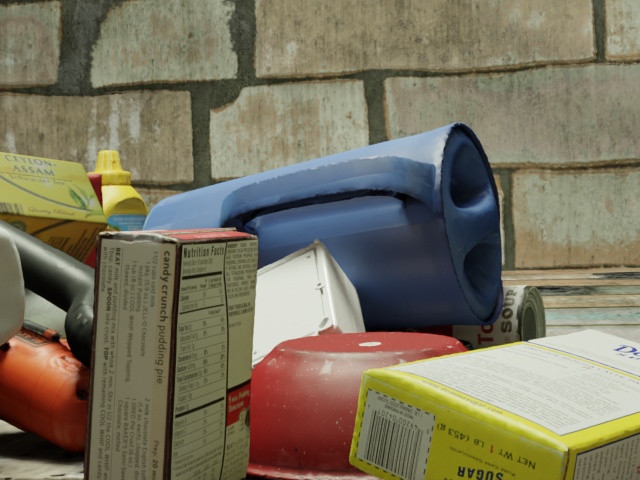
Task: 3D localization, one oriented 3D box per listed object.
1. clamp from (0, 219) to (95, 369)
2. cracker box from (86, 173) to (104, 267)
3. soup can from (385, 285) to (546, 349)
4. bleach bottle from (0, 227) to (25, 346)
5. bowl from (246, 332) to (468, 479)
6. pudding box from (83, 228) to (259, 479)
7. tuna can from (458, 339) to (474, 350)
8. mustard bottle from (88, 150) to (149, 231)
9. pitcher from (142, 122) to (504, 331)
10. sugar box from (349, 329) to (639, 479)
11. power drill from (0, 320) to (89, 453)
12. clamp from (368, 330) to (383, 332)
[{"bbox_3d":[-0.105,0.037,0.563,0.164,0.036,0.210,13,14,-25],"label":"clamp"},{"bbox_3d":[-0.261,0.028,0.950,0.071,0.164,0.214,-4,2,-33],"label":"cracker box"},{"bbox_3d":[0.107,0.067,0.778,0.102,0.068,0.068,-2,0,27],"label":"soup can"},{"bbox_3d":[-0.273,0.026,0.572,0.251,0.068,0.102,0,8,38],"label":"bleach bottle"},{"bbox_3d":[0.024,0.078,0.532,0.162,0.055,0.162,-2,1,0],"label":"bowl"},{"bbox_3d":[-0.058,0.052,0.429,0.039,0.113,0.090,2,1,16],"label":"pudding box"},{"bbox_3d":[0.060,0.086,0.714,0.086,0.034,0.086,-1,0,0],"label":"tuna can"},{"bbox_3d":[-0.197,0.012,1.007,0.058,0.191,0.096,-1,1,28],"label":"mustard bottle"},{"bbox_3d":[-0.005,0.001,0.733,0.243,0.149,0.144,-9,24,25],"label":"pitcher"},{"bbox_3d":[0.104,0.075,0.442,0.093,0.048,0.175,17,11,42],"label":"sugar box"},{"bbox_3d":[-0.141,0.067,0.641,0.185,0.057,0.187,19,14,34],"label":"power drill"},{"bbox_3d":[-0.015,0.081,0.799,0.120,0.039,0.171,3,10,37],"label":"clamp"}]
